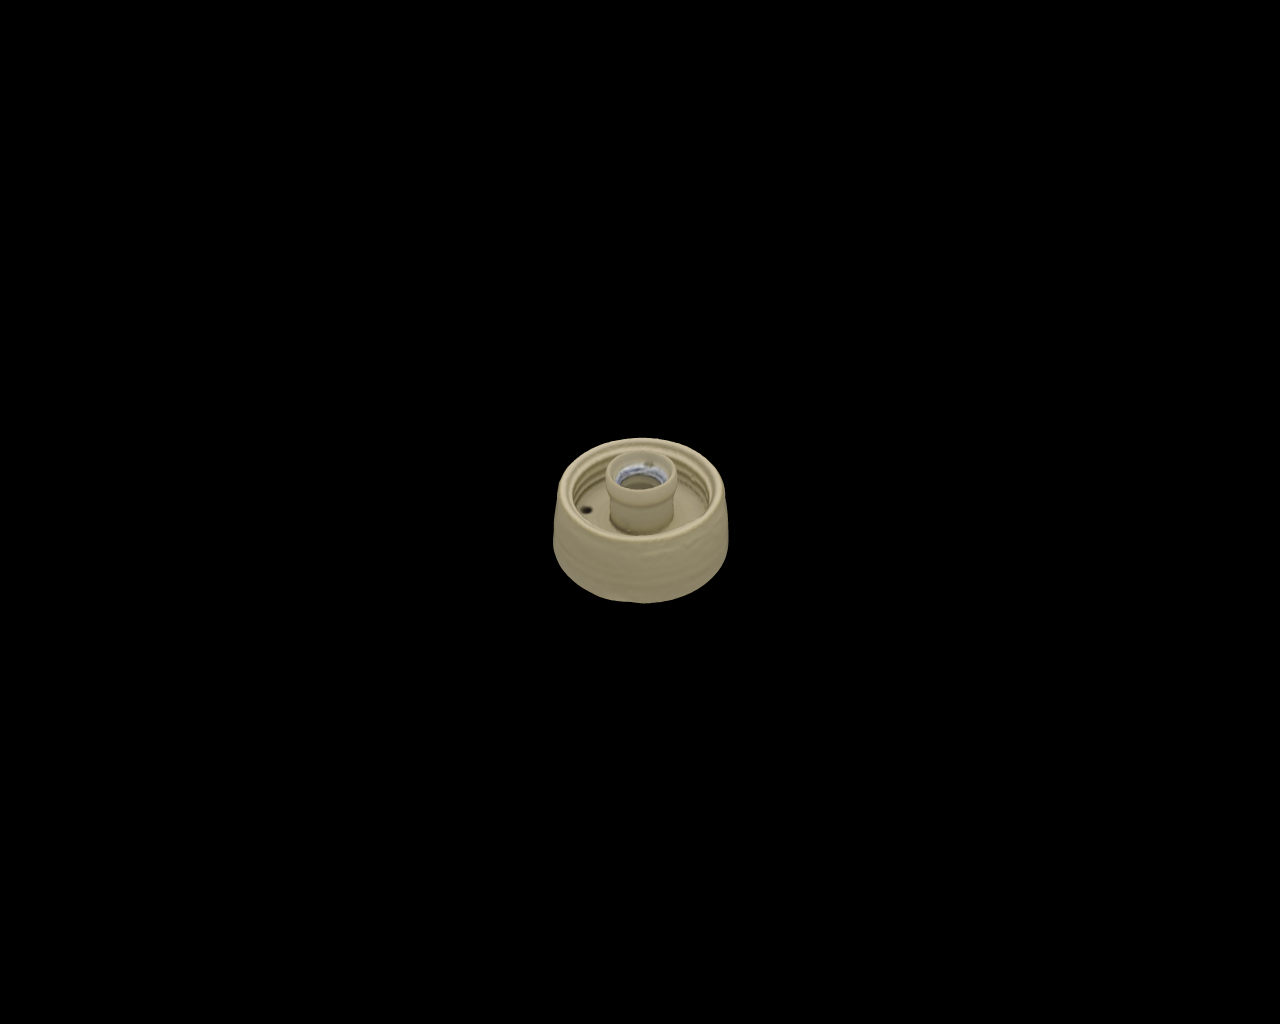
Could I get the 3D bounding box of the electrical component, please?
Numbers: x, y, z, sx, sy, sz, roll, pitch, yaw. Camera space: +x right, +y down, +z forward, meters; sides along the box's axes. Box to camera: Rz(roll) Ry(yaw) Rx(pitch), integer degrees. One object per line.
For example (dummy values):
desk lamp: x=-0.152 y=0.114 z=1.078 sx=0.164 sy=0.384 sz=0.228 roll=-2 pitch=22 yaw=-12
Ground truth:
electrical component: x=0.001 y=-0.003 z=0.650 sx=0.108 sy=0.060 sz=0.108 roll=0 pitch=40 yaw=0
